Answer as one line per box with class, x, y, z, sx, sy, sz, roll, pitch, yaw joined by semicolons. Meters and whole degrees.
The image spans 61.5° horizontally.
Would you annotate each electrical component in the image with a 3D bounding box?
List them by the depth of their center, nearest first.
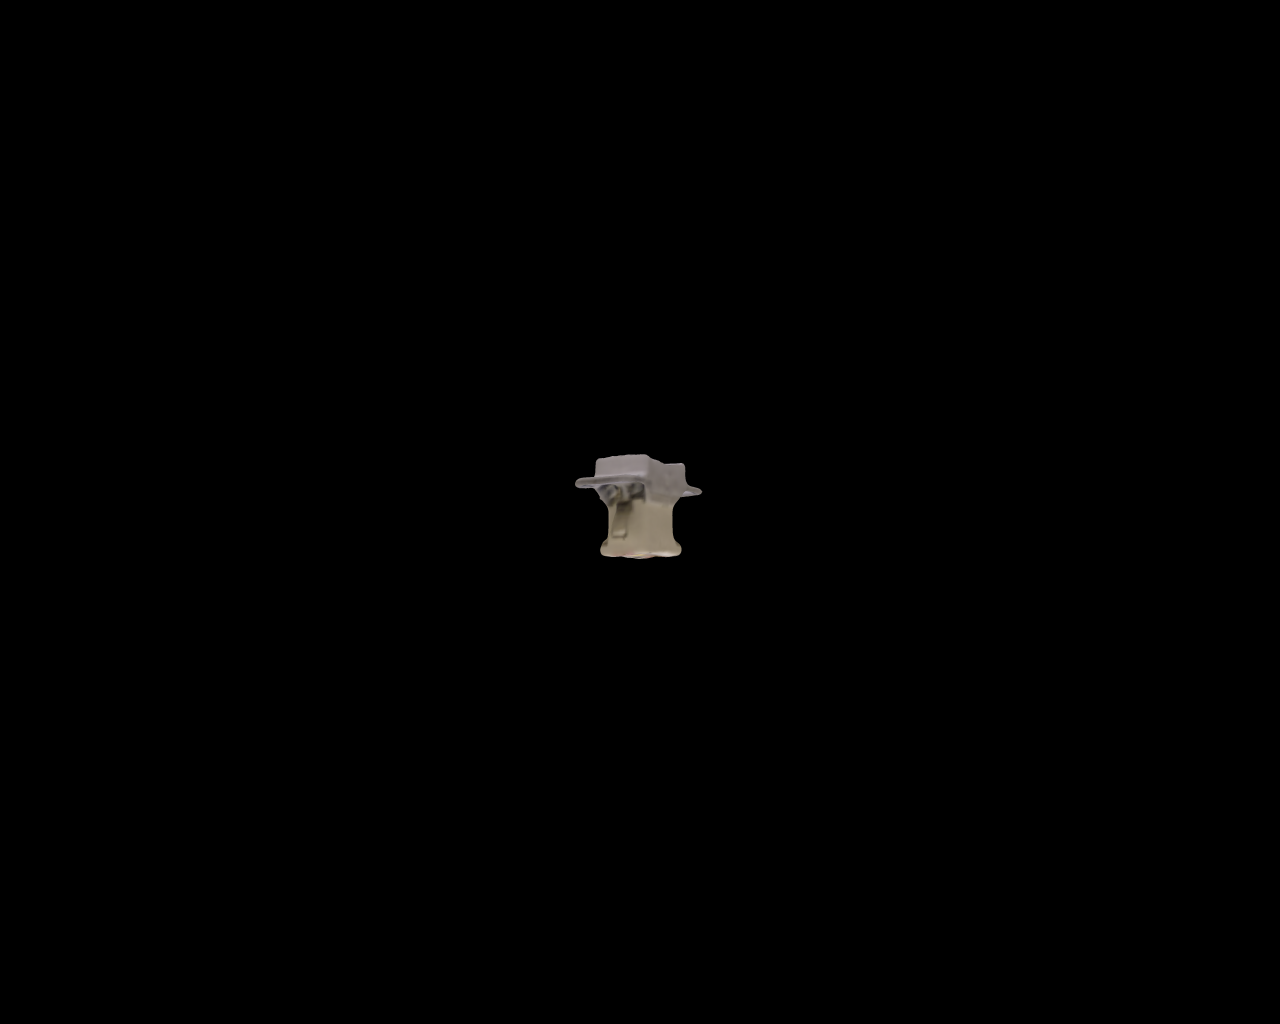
electrical component;0.001;-0.003;0.650;0.042;0.063;0.081;-5;-8;35
